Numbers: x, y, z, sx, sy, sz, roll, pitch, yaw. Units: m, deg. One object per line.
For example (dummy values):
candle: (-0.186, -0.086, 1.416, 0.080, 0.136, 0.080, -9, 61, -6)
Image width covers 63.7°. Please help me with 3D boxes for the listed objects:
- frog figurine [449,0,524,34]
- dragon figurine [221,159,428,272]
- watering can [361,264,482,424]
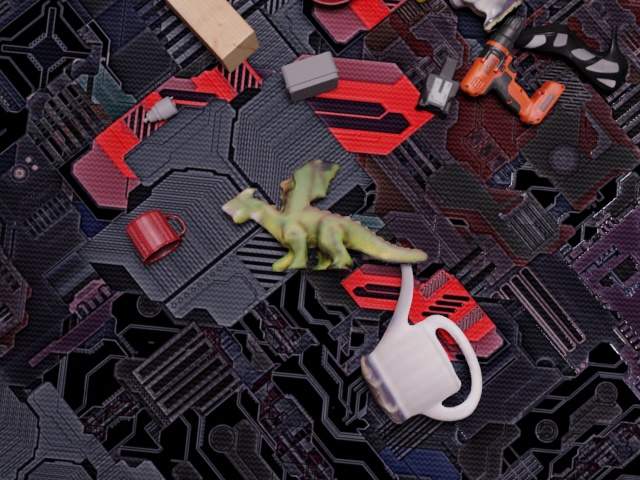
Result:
frog figurine: (0.341, -0.520, 1.078, 0.139, 0.120, 0.160, -31, 79, -33)
dragon figurine: (0.003, -0.053, 1.059, 0.410, 0.121, 0.245, -4, 79, 4)
watering can: (0.181, 0.222, 1.048, 0.224, 0.104, 0.348, -30, 88, -2)
